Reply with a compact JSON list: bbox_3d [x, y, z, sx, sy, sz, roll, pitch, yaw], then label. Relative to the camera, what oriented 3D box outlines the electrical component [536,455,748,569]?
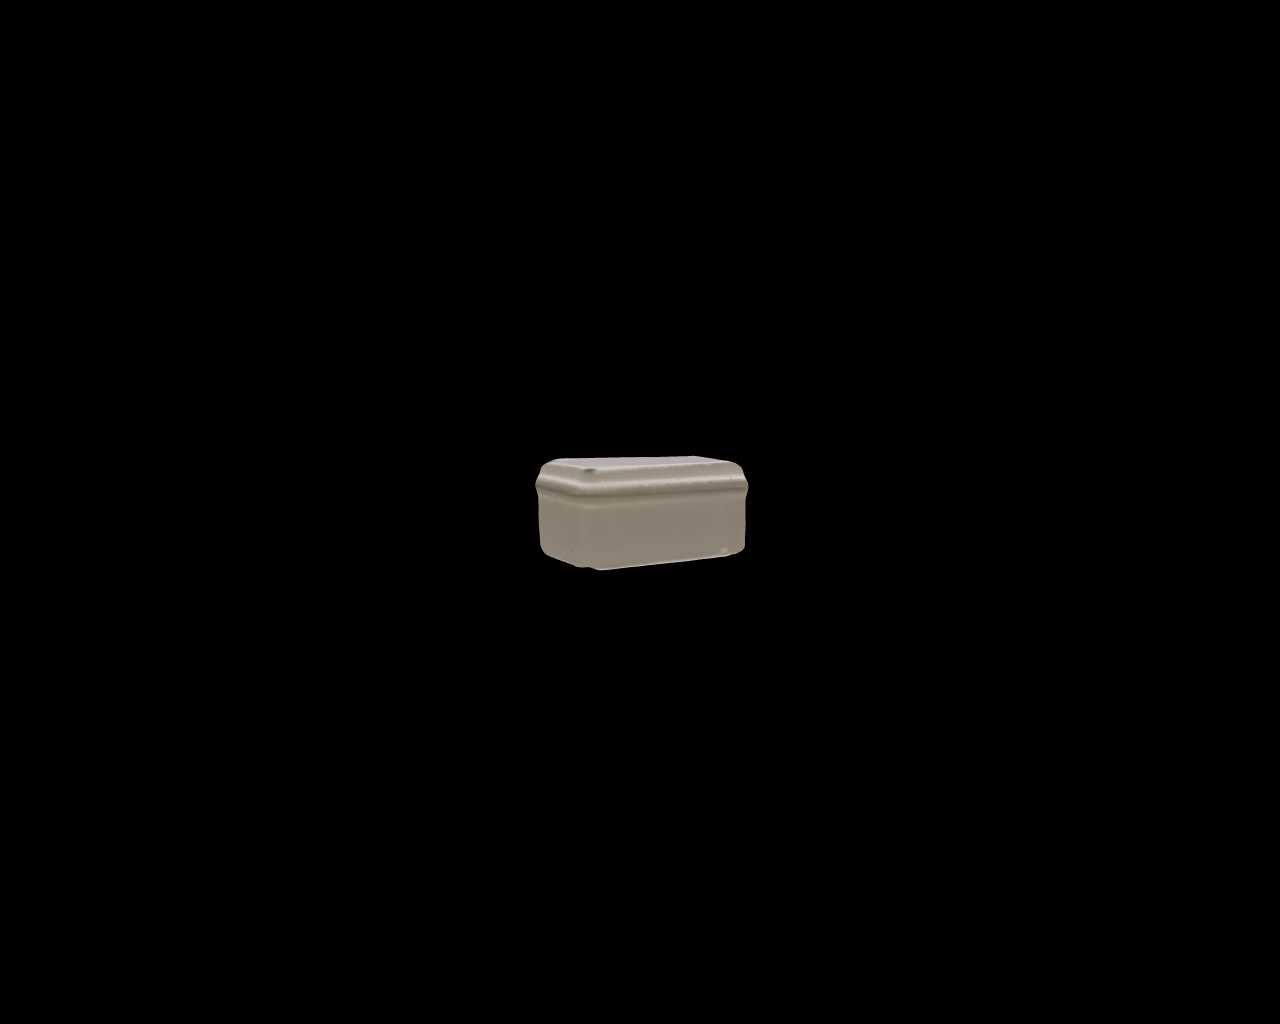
[{"bbox_3d":[0.001,-0.003,0.650,0.113,0.057,0.078,-3,8,-26],"label":"electrical component"}]
